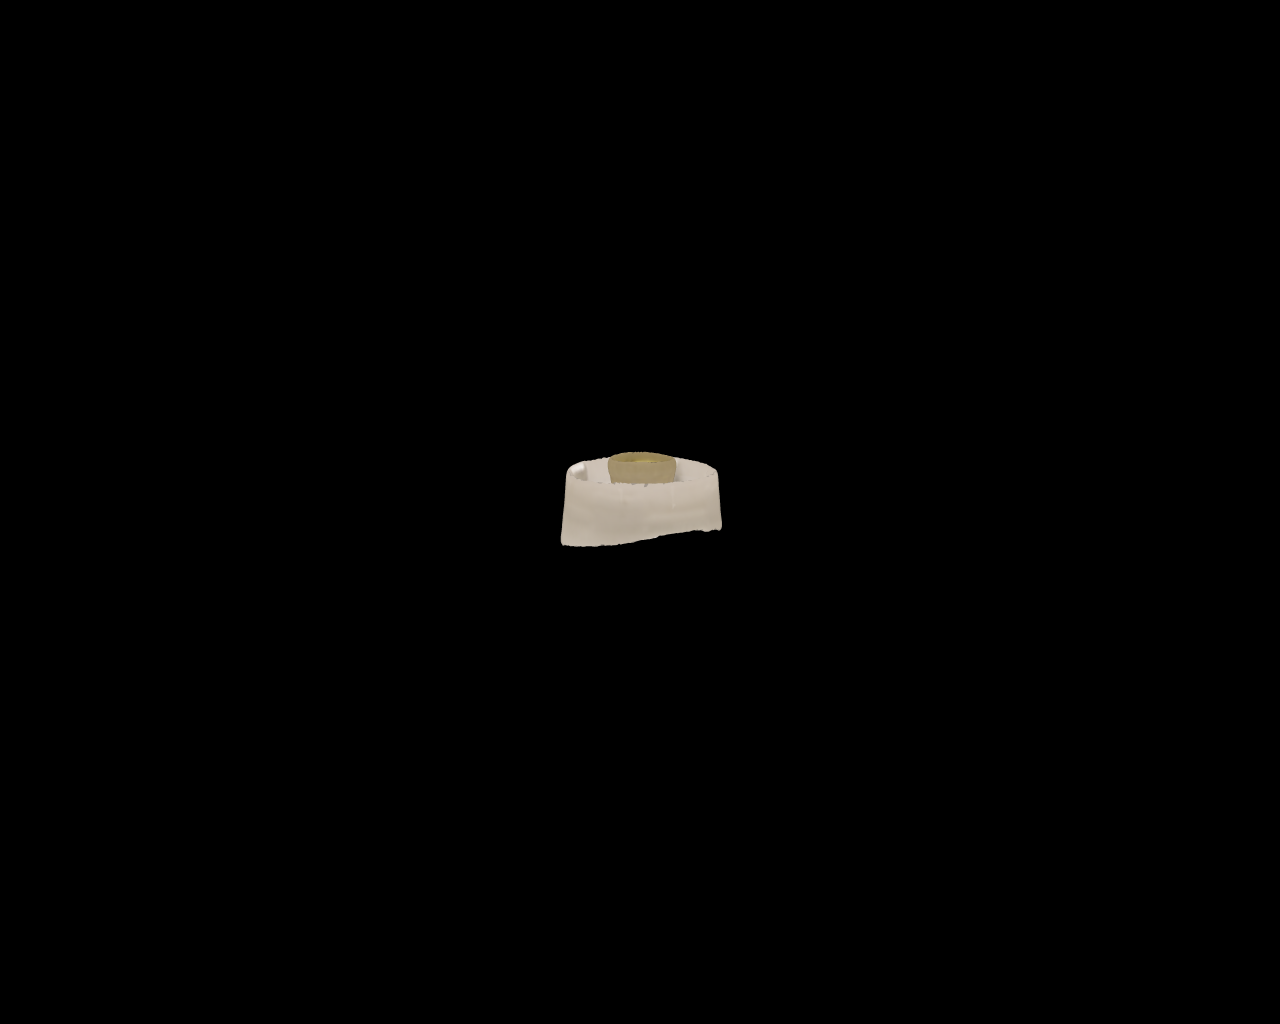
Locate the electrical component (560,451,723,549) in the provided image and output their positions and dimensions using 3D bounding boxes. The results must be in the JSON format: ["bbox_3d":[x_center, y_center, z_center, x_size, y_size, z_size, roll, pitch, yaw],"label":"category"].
[{"bbox_3d":[0.001,-0.003,0.650,0.099,0.064,0.099,0,14,0],"label":"electrical component"}]
